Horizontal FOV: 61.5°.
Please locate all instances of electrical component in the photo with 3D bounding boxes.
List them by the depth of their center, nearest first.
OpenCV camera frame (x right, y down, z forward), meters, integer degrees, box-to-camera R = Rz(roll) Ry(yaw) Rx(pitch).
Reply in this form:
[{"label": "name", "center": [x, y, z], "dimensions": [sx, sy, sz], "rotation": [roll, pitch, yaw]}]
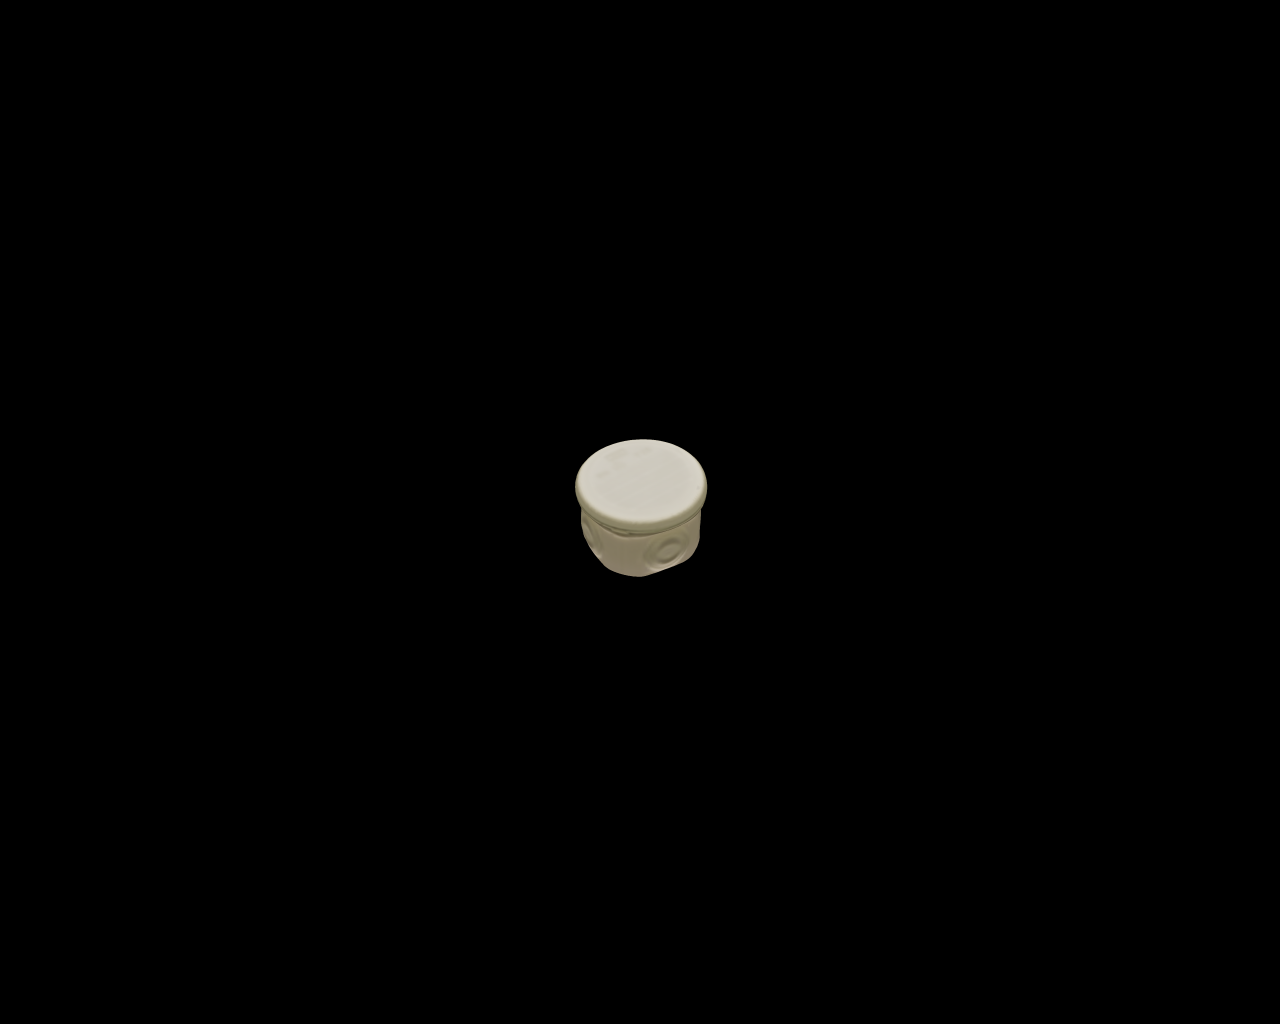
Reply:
[{"label": "electrical component", "center": [0.001, -0.003, 0.650], "dimensions": [0.080, 0.050, 0.080], "rotation": [0, 43, 0]}]
